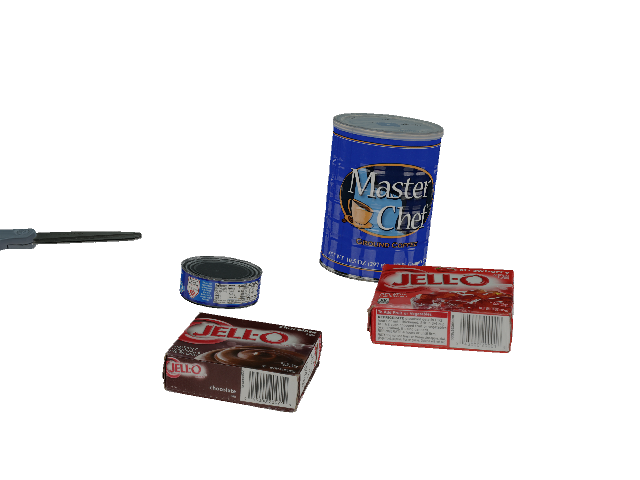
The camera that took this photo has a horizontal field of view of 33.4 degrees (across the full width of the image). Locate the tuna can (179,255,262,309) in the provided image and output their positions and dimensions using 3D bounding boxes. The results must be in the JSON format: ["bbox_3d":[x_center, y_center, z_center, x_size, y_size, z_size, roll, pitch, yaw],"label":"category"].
[{"bbox_3d":[-0.106,0.044,1.128,0.086,0.034,0.086,6,14,-2],"label":"tuna can"}]

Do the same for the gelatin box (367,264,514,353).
[{"bbox_3d":[0.079,0.041,0.685,0.089,0.030,0.073,3,20,10],"label":"gelatin box"}]

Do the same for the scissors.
[{"bbox_3d":[-0.257,0.006,0.871,0.202,0.016,0.096,5,24,7],"label":"scissors"}]

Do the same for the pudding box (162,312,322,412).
[{"bbox_3d":[-0.062,0.098,0.880,0.113,0.039,0.090,10,21,9],"label":"pudding box"}]

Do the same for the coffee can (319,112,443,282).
[{"bbox_3d":[0.056,-0.042,1.002,0.103,0.140,0.103,5,15,-2],"label":"coffee can"}]
